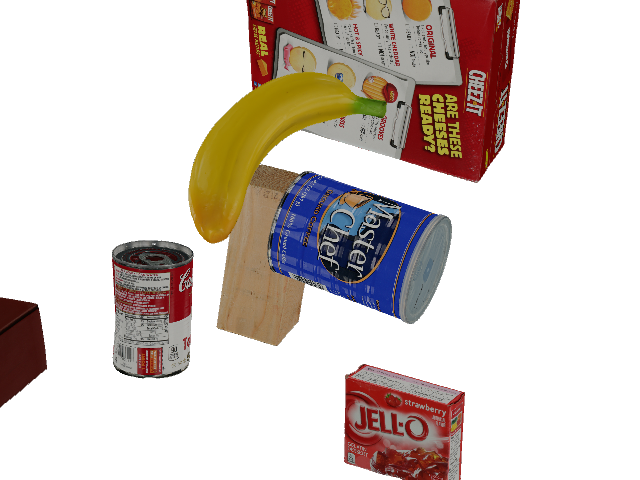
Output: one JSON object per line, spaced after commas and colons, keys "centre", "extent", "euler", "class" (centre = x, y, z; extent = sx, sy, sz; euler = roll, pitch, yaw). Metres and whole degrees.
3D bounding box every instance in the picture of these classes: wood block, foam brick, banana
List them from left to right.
{"centre": [-0.230, 0.078, 0.717], "extent": [0.053, 0.051, 0.078], "euler": [8, 28, 24], "class": "foam brick"}
{"centre": [-0.033, -0.065, 0.678], "extent": [0.070, 0.037, 0.197], "euler": [24, 42, 24], "class": "banana"}
{"centre": [-0.067, 0.018, 1.389], "extent": [0.090, 0.206, 0.090], "euler": [15, 22, 13], "class": "wood block"}

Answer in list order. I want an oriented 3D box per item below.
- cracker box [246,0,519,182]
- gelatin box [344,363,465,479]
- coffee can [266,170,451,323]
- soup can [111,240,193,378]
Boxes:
{"centre": [0.047, -0.156, 0.865], "extent": [0.214, 0.164, 0.072], "euler": [18, 44, 22], "class": "cracker box"}
{"centre": [0.060, 0.138, 0.787], "extent": [0.089, 0.073, 0.030], "euler": [12, 22, 31], "class": "gelatin box"}
{"centre": [0.037, 0.005, 0.981], "extent": [0.140, 0.103, 0.102], "euler": [20, 7, 20], "class": "coffee can"}
{"centre": [-0.143, 0.058, 0.907], "extent": [0.068, 0.102, 0.068], "euler": [3, 17, -1], "class": "soup can"}
